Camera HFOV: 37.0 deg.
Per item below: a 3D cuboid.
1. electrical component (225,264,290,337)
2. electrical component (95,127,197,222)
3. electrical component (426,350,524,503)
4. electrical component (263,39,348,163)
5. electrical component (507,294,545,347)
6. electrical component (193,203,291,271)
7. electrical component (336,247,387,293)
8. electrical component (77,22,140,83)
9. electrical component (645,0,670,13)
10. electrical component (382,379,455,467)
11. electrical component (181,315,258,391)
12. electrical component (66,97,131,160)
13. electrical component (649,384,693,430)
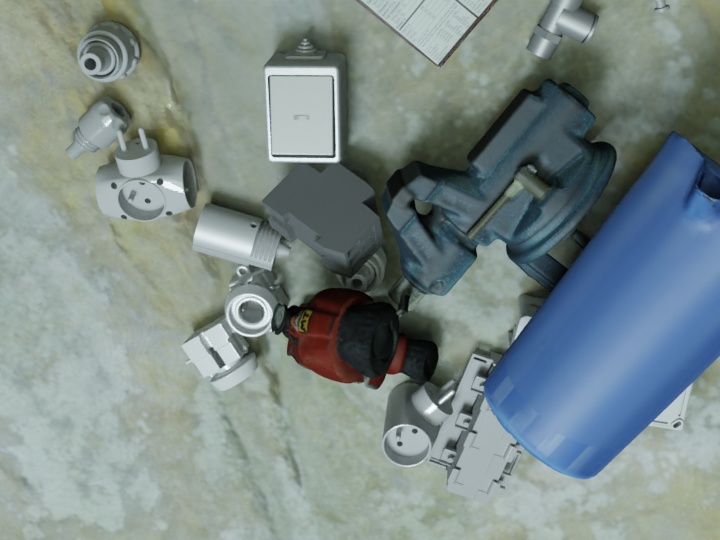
[{"bbox_3d":[-0.092,0.029,0.948,0.048,0.055,0.066,-25,108,15],"label":"electrical component"},{"bbox_3d":[-0.185,-0.085,0.911,0.077,0.044,0.079,-4,127,7],"label":"electrical component"},{"bbox_3d":[0.117,0.144,0.971,0.079,0.063,0.121,19,113,-3],"label":"electrical component"},{"bbox_3d":[-0.044,-0.137,0.872,0.062,0.061,0.096,1,112,5],"label":"electrical component"},{"bbox_3d":[0.177,0.062,0.936,0.089,0.055,0.050,12,113,0],"label":"electrical component"},{"bbox_3d":[-0.100,-0.026,0.932,0.081,0.043,0.043,16,113,-1],"label":"electrical component"},{"bbox_3d":[0.000,0.000,0.924,0.043,0.062,0.043,2,113,5],"label":"electrical component"},{"bbox_3d":[-0.209,-0.173,0.872,0.048,0.062,0.048,2,112,5],"label":"electrical component"},{"bbox_3d":[0.221,-0.235,0.818,0.040,0.040,0.078,-16,110,12],"label":"electrical component"},{"bbox_3d":[0.056,0.127,0.962,0.043,0.077,0.079,43,110,-12],"label":"electrical component"},{"bbox_3d":[-0.125,0.076,0.977,0.066,0.048,0.055,-29,99,16],"label":"electrical component"},{"bbox_3d":[-0.226,-0.117,0.912,0.061,0.035,0.035,-38,104,20],"label":"electrical component"},{"bbox_3d":[0.254,0.082,0.937,0.062,0.061,0.096,9,105,2],"label":"electrical component"}]
